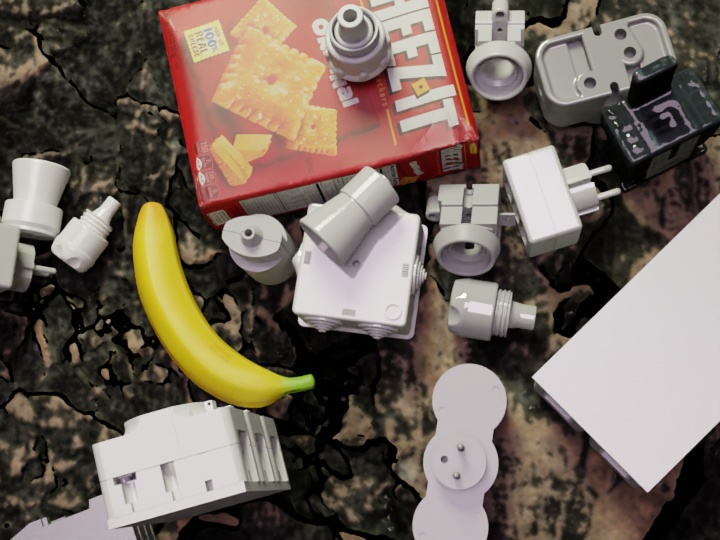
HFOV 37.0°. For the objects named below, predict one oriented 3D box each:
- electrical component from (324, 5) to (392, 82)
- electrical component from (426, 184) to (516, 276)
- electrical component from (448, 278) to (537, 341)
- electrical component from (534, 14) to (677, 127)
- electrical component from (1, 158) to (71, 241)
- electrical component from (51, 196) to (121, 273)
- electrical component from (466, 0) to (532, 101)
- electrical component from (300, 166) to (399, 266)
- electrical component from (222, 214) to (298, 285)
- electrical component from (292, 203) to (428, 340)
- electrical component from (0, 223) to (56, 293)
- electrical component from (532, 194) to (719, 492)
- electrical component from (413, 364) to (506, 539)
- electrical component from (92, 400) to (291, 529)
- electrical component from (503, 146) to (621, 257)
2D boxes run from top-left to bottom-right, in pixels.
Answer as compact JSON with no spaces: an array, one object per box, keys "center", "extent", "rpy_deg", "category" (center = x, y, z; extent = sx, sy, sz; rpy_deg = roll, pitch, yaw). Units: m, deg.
[{"center":[-0.004,-0.163,0.748],"extent":[0.048,0.062,0.048],"rpy_deg":[-1,77,6],"category":"electrical component"},{"center":[0.079,-0.029,0.782],"extent":[0.066,0.048,0.055],"rpy_deg":[0,52,12],"category":"electrical component"},{"center":[0.096,0.030,0.777],"extent":[0.062,0.043,0.043],"rpy_deg":[8,79,8],"category":"electrical component"},{"center":[0.179,-0.144,0.795],"extent":[0.095,0.059,0.053],"rpy_deg":[-14,77,4],"category":"electrical component"},{"center":[-0.253,-0.055,0.838],"extent":[0.045,0.045,0.055],"rpy_deg":[6,79,8],"category":"electrical component"},{"center":[-0.209,-0.030,0.833],"extent":[0.035,0.035,0.061],"rpy_deg":[35,82,13],"category":"electrical component"},{"center":[0.104,-0.159,0.804],"extent":[0.048,0.066,0.055],"rpy_deg":[1,45,7],"category":"electrical component"},{"center":[-0.005,-0.041,0.756],"extent":[0.044,0.044,0.065],"rpy_deg":[43,81,13],"category":"electrical component"},{"center":[-0.073,-0.018,0.789],"extent":[0.043,0.081,0.043],"rpy_deg":[-1,78,7],"category":"electrical component"},{"center":[0.000,0.000,0.793],"extent":[0.100,0.048,0.099],"rpy_deg":[7,79,8],"category":"electrical component"},{"center":[-0.272,-0.004,0.821],"extent":[0.076,0.083,0.047],"rpy_deg":[12,77,-29],"category":"electrical component"},{"center":[0.223,0.051,0.748],"extent":[0.186,0.060,0.105],"rpy_deg":[-44,77,-3],"category":"electrical component"},{"center":[0.069,0.133,0.743],"extent":[0.052,0.073,0.138],"rpy_deg":[8,79,9],"category":"electrical component"},{"center":[-0.109,0.130,0.727],"extent":[0.089,0.150,0.061],"rpy_deg":[-16,78,4],"category":"electrical component"},{"center":[0.151,-0.055,0.786],"extent":[0.077,0.047,0.065],"rpy_deg":[-17,76,3],"category":"electrical component"}]
